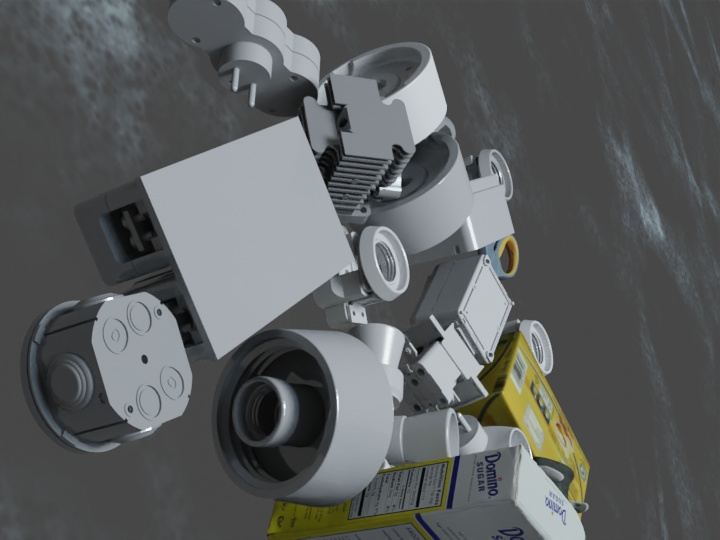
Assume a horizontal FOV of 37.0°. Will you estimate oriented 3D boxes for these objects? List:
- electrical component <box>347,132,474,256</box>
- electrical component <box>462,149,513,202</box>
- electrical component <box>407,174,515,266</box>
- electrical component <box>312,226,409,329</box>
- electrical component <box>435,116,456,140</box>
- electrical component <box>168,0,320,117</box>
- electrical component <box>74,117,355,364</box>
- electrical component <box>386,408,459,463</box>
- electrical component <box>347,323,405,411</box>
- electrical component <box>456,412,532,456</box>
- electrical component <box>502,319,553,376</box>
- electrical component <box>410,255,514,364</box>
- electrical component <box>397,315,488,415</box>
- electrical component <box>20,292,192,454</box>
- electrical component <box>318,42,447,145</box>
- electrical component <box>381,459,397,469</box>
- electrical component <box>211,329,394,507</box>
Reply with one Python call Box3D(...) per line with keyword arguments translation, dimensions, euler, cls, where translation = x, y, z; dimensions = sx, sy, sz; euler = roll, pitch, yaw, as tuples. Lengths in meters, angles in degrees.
Box3D(translation=(0.039, -0.055, 0.862), dimensions=(0.060, 0.108, 0.108), euler=(62, 29, -32), cls="electrical component")
Box3D(translation=(0.114, -0.086, 1.062), dimensions=(0.078, 0.057, 0.058), euler=(7, 69, -60), cls="electrical component")
Box3D(translation=(0.082, -0.046, 0.960), dimensions=(0.113, 0.078, 0.057), euler=(-21, 97, -62), cls="electrical component")
Box3D(translation=(0.000, 0.000, 0.808), dimensions=(0.058, 0.057, 0.078), euler=(13, 64, -58), cls="electrical component")
Box3D(translation=(0.067, -0.124, 1.012), dimensions=(0.077, 0.043, 0.079), euler=(66, 29, -13), cls="electrical component")
Box3D(translation=(-0.079, -0.148, 0.753), dimensions=(0.138, 0.052, 0.073), euler=(39, 42, -46), cls="electrical component")
Box3D(translation=(-0.084, -0.020, 0.663), dimensions=(0.186, 0.060, 0.105), euler=(-37, 107, -61), cls="electrical component")
Box3D(translation=(0.037, 0.125, 0.796), dimensions=(0.044, 0.065, 0.044), euler=(-4, 90, -75), cls="electrical component")
Box3D(translation=(0.010, 0.074, 0.799), dimensions=(0.045, 0.045, 0.055), euler=(42, 41, -44), cls="electrical component")
Box3D(translation=(0.088, 0.144, 0.865), dimensions=(0.079, 0.077, 0.043), euler=(56, 32, -28), cls="electrical component")
Box3D(translation=(0.149, 0.080, 1.032), dimensions=(0.058, 0.057, 0.078), euler=(57, 32, -27), cls="electrical component")
Box3D(translation=(0.085, 0.042, 0.941), dimensions=(0.061, 0.061, 0.096), euler=(58, 39, -26), cls="electrical component")
Box3D(translation=(0.061, 0.083, 0.874), dimensions=(0.081, 0.042, 0.064), euler=(54, 42, -5), cls="electrical component")
Box3D(translation=(-0.129, 0.051, 0.553), dimensions=(0.080, 0.051, 0.080), euler=(37, 44, -48), cls="electrical component")
Box3D(translation=(0.018, -0.128, 0.864), dimensions=(0.060, 0.108, 0.108), euler=(63, 29, -31), cls="electrical component")
Box3D(translation=(0.009, 0.151, 0.755), dimensions=(0.062, 0.043, 0.043), euler=(61, 30, -18), cls="electrical component")
Box3D(translation=(-0.041, 0.086, 0.639), dimensions=(0.060, 0.108, 0.108), euler=(16, 61, -51), cls="electrical component")
